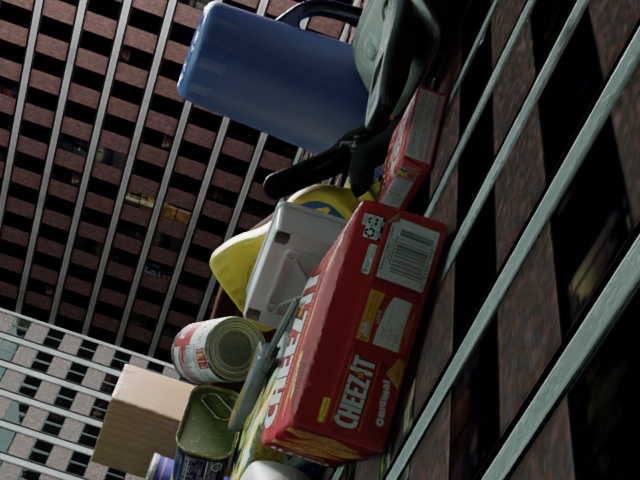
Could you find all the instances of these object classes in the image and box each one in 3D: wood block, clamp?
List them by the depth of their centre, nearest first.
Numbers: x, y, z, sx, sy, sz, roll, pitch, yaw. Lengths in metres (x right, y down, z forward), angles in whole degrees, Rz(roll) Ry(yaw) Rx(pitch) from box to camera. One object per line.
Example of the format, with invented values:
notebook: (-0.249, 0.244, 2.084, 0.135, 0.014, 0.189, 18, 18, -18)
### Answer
clamp: (0.040, -0.079, 1.017, 0.171, 0.120, 0.039, -35, -59, -33)
wood block: (-0.150, 0.232, 1.251, 0.091, 0.206, 0.090, -83, 13, -68)

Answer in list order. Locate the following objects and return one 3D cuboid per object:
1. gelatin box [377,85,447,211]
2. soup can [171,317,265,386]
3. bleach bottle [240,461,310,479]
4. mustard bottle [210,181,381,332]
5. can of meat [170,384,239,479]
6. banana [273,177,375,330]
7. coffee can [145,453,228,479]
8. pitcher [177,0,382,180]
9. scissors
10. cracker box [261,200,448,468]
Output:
gelatin box: (0.080, -0.081, 0.942, 0.073, 0.030, 0.089, 117, 170, -55)
soup can: (-0.105, 0.116, 1.101, 0.102, 0.068, 0.068, -17, 52, 62)
bleach bottle: (-0.034, 0.248, 0.782, 0.251, 0.068, 0.102, -126, 54, -81)
mustard bottle: (-0.007, 0.001, 1.048, 0.192, 0.096, 0.058, -35, 10, 8)
can of meat: (-0.115, 0.209, 1.063, 0.102, 0.057, 0.084, -79, 4, -59)
banana: (0.018, 0.015, 1.106, 0.069, 0.037, 0.198, 15, -75, -56)
coffee can: (-0.124, 0.294, 1.116, 0.103, 0.140, 0.103, -162, 91, -85)
pitcher: (-0.019, -0.173, 1.138, 0.149, 0.242, 0.145, -86, 19, -52)
scissors: (-0.046, 0.096, 0.974, 0.096, 0.016, 0.202, -76, 9, -53)
cracker box: (0.017, 0.079, 0.798, 0.214, 0.072, 0.164, 123, 165, -73)
